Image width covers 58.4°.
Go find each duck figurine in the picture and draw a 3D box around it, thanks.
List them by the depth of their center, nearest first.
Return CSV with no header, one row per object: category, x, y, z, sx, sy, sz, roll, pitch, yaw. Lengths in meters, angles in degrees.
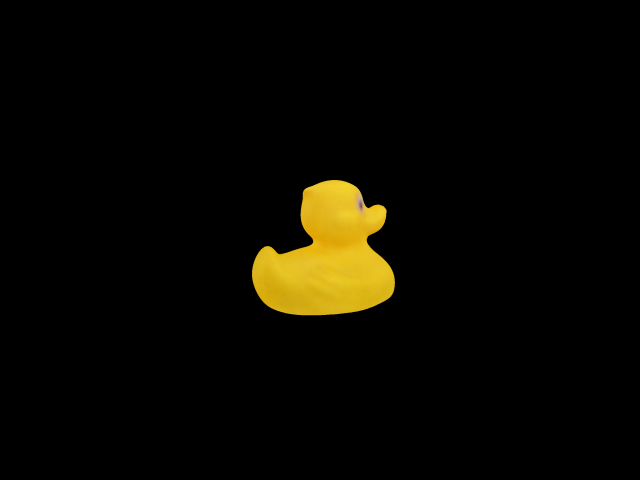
duck figurine,0.004,0.001,0.400,0.105,0.086,0.077,-6,15,-22
